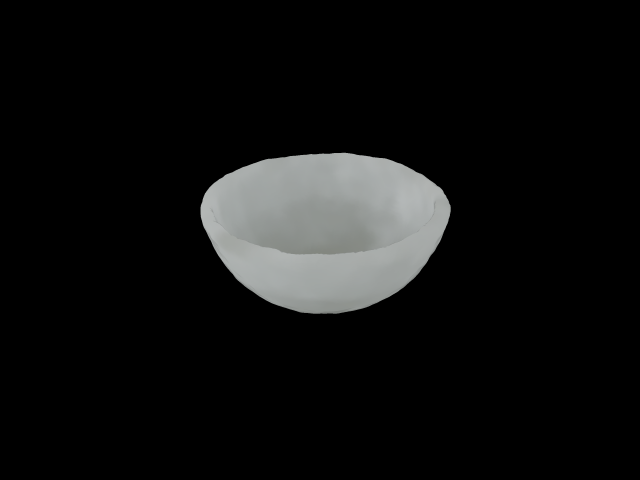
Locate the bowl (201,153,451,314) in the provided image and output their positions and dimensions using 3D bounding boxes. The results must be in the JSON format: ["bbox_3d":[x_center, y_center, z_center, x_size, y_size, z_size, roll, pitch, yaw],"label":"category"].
[{"bbox_3d":[0.004,0.001,0.400,0.167,0.075,0.167,0,30,0],"label":"bowl"}]
